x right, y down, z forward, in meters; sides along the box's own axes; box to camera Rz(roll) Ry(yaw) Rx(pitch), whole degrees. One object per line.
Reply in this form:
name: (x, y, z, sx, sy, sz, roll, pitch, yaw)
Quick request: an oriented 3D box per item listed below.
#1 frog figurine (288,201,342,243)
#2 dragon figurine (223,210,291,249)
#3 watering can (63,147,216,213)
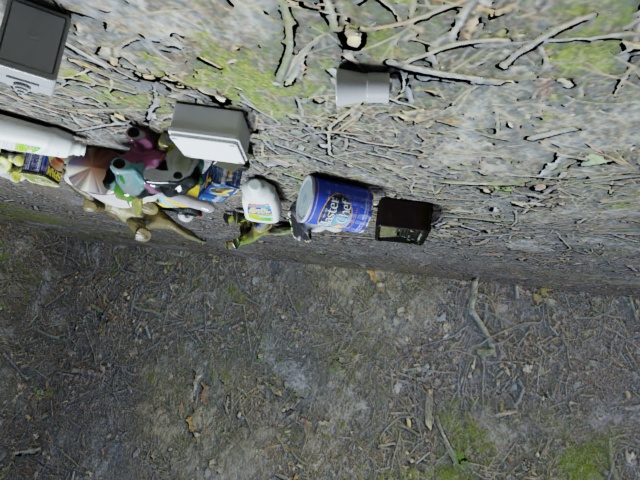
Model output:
frog figurine: (0.004, -0.066, 1.319, 0.161, 0.123, 0.135, -27, 175, -22)
dragon figurine: (-0.169, -0.043, 1.661, 0.244, 0.122, 0.409, -7, -177, -33)
watering can: (-0.423, -0.125, 1.178, 0.348, 0.105, 0.222, 9, 171, 0)
